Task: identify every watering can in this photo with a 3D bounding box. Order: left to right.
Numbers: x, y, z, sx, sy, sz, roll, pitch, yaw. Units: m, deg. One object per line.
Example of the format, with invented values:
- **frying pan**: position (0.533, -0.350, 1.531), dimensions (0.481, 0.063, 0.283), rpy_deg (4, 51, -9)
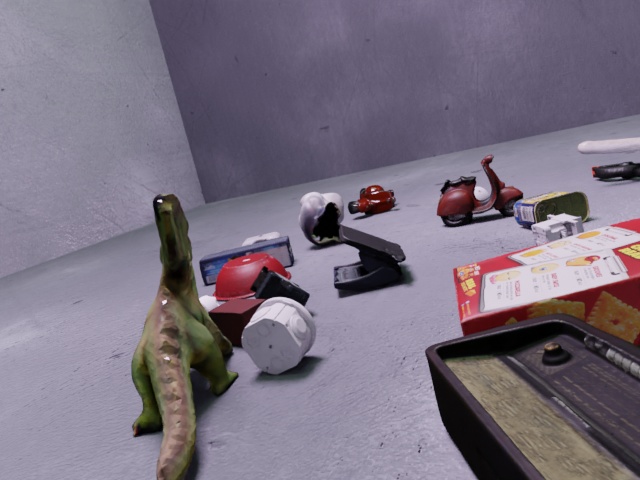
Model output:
- **watering can**: position (0.745, -0.196, 1.058), dimensions (0.227, 0.102, 0.349), rpy_deg (-23, 28, -39)

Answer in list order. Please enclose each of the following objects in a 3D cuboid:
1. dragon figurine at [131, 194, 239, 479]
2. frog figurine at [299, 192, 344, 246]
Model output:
- **dragon figurine**: position (-0.170, 0.069, 0.583), dimensions (0.122, 0.241, 0.411), rpy_deg (-11, 7, -13)
- **frog figurine**: position (0.004, -0.064, 1.265), dimensions (0.122, 0.135, 0.162), rpy_deg (-40, 27, 10)
